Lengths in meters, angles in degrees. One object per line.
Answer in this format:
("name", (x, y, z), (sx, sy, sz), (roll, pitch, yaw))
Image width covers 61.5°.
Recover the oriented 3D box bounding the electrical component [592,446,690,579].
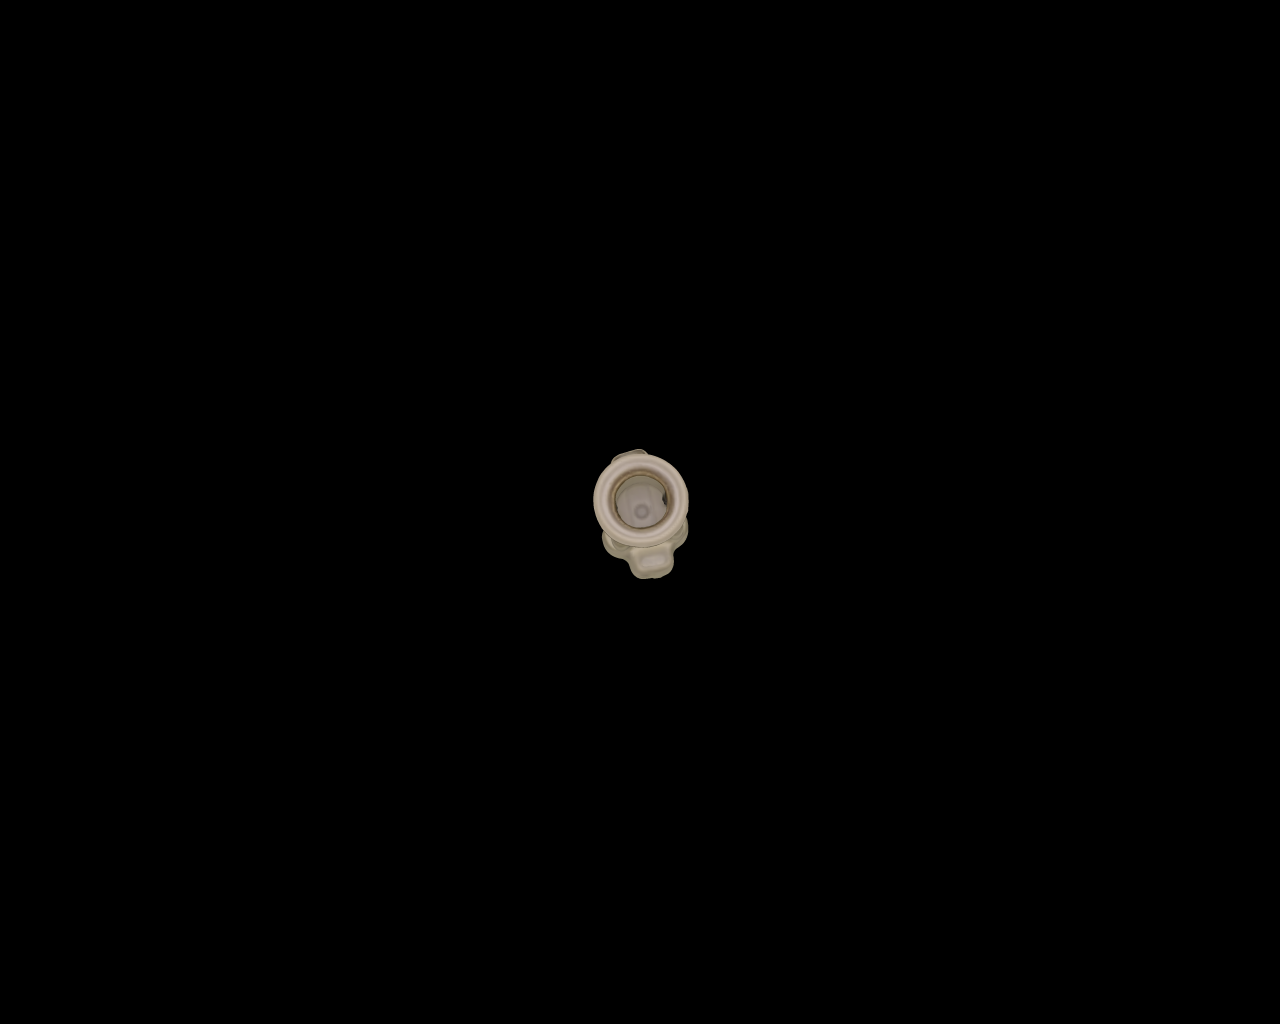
("electrical component", (0.001, -0.003, 0.650), (0.058, 0.078, 0.057), (-11, -11, -2))
